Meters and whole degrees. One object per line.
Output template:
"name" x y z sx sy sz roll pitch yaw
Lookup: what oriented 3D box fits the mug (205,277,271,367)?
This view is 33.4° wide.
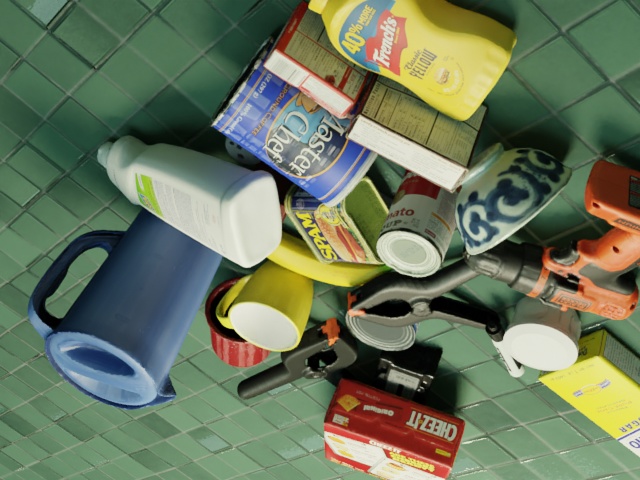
"mug" -0.084 0.109 1.325 0.117 0.093 0.081 15 147 6

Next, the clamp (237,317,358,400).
"clamp" -0.018 0.154 1.318 0.164 0.036 0.210 -3 151 -8

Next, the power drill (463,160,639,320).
"power drill" 0.249 0.001 1.018 0.184 0.057 0.188 16 148 -8

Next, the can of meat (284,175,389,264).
"can of meat" 0.025 -0.021 1.109 0.084 0.057 0.102 3 136 45

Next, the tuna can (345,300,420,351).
"tuna can" 0.075 0.091 1.257 0.086 0.033 0.086 15 142 12

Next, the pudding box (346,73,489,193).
"pudding box" 0.089 -0.107 0.968 0.113 0.090 0.039 26 142 -2

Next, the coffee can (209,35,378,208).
"coffee can" -0.019 -0.111 1.012 0.140 0.102 0.103 34 142 -12

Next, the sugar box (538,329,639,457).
"sugar box" 0.342 0.177 1.203 0.176 0.048 0.094 39 140 -15

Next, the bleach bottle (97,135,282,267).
"bleach bottle" -0.152 -0.061 1.135 0.251 0.068 0.102 26 139 36

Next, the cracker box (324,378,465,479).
"cracker box" 0.092 0.257 1.374 0.164 0.072 0.214 18 159 8

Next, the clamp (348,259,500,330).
"clamp" 0.119 0.069 1.181 0.172 0.039 0.120 -10 130 17

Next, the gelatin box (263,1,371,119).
"gelatin box" 0.002 -0.163 0.964 0.089 0.073 0.030 33 143 -12

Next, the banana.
"banana" -0.004 0.016 1.211 0.198 0.037 0.070 14 136 14

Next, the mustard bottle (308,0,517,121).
"mustard bottle" 0.065 -0.182 0.918 0.191 0.058 0.096 28 143 -4

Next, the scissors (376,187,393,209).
"scissors" 0.067 -0.049 1.109 0.096 0.016 0.201 3 138 30

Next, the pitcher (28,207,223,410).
"pitcher" -0.201 0.052 1.191 0.145 0.242 0.149 3 137 26

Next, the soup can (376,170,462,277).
"soup can" 0.102 -0.022 1.053 0.068 0.102 0.068 16 142 12

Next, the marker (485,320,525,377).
"marker" 0.210 0.123 1.211 0.020 0.020 0.121 2 151 26

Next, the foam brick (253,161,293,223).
"foam brick" -0.058 -0.042 1.157 0.051 0.053 0.078 26 142 -1
